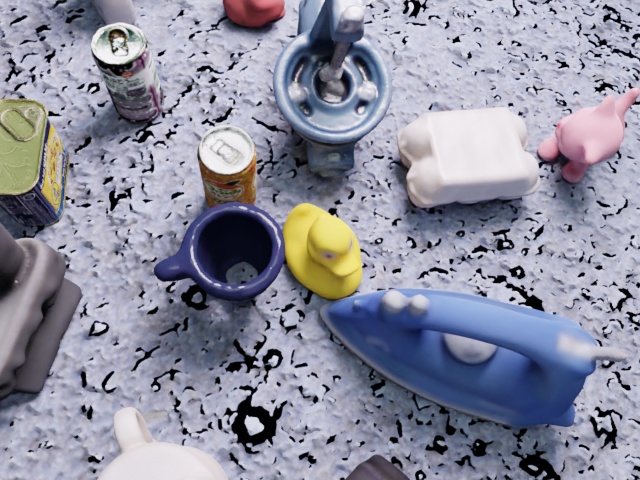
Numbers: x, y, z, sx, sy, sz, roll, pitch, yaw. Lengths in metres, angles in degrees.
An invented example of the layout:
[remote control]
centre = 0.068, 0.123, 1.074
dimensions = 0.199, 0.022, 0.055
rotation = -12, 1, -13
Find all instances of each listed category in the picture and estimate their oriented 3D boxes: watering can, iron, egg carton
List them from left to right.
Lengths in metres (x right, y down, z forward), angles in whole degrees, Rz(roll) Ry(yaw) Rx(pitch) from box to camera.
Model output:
[watering can]
centre = -0.114, 0.207, 0.418
dimensions = 0.172, 0.194, 0.101
rotation = 42, 71, 10
[iron]
centre = 0.129, 0.086, 0.519
dimensions = 0.258, 0.141, 0.119
rotation = 15, 68, 0
[egg carton]
centre = 0.161, -0.089, 0.629
dimensions = 0.150, 0.069, 0.107
rotation = -7, 70, -9

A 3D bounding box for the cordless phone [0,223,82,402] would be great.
[cordless phone]
centre = -0.279, 0.053, 0.465
dimensions = 0.094, 0.185, 0.147
rotation = 10, 68, -2

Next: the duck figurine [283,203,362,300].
[duck figurine]
centre = 0.005, 0.002, 0.568
dimensions = 0.077, 0.086, 0.104
rotation = -28, 74, -15

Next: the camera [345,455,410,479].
[camera]
centre = 0.037, 0.258, 0.465
dimensions = 0.143, 0.101, 0.137
rotation = 43, 71, 11

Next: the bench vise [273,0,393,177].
[bench vise]
centre = 0.000, -0.195, 0.571
dimensions = 0.121, 0.220, 0.207
rotation = -20, 72, -13

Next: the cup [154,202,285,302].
[cup]
centre = -0.092, 0.027, 0.543
dimensions = 0.118, 0.095, 0.091
rotation = -17, 72, -12

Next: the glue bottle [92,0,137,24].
[glue bottle]
centre = -0.244, -0.313, 0.616
dimensions = 0.037, 0.173, 0.078
rotation = -31, 75, -16

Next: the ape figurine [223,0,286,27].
[ape figurine]
centre = -0.079, -0.303, 0.673
dimensions = 0.076, 0.092, 0.077
rotation = -18, 72, -12

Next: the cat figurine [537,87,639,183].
[cat figurine]
centre = 0.304, -0.122, 0.630
dimensions = 0.128, 0.118, 0.067
rotation = -38, 77, -18
